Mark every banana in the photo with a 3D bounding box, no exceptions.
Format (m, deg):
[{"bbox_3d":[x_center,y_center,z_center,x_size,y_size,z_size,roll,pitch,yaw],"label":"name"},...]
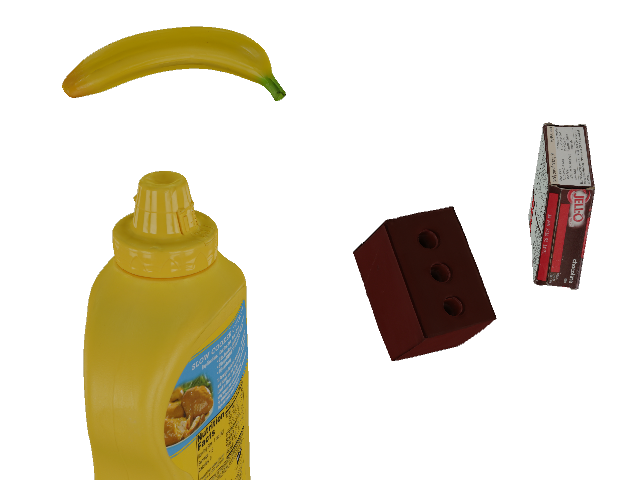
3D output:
[{"bbox_3d":[-0.131,-0.161,0.958,0.197,0.069,0.037,-1,-33,-4],"label":"banana"}]

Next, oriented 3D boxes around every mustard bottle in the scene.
[{"bbox_3d":[-0.062,0.062,0.448,0.058,0.192,0.096,12,28,18],"label":"mustard bottle"}]

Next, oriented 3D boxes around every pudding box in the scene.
[{"bbox_3d":[0.189,-0.030,0.837,0.039,0.090,0.113,5,32,5],"label":"pudding box"}]

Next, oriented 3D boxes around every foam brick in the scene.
[{"bbox_3d":[0.063,0.028,0.660,0.052,0.078,0.051,-12,-17,-27],"label":"foam brick"}]
